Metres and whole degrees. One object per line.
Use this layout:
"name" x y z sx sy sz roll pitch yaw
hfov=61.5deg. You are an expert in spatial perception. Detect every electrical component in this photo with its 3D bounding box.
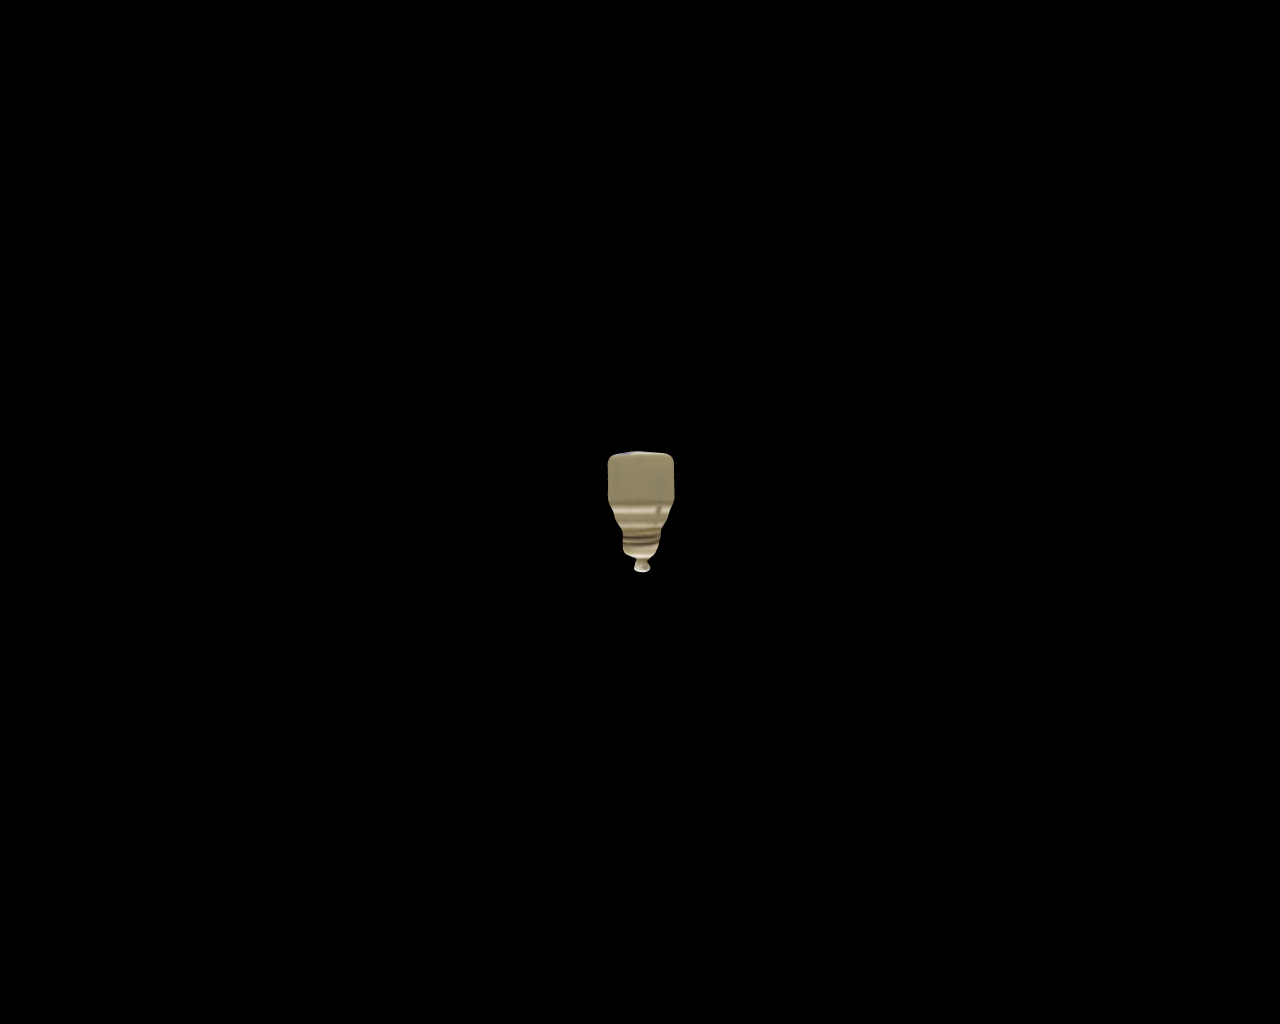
"electrical component" 0.001 -0.003 0.650 0.040 0.078 0.040 0 0 0
